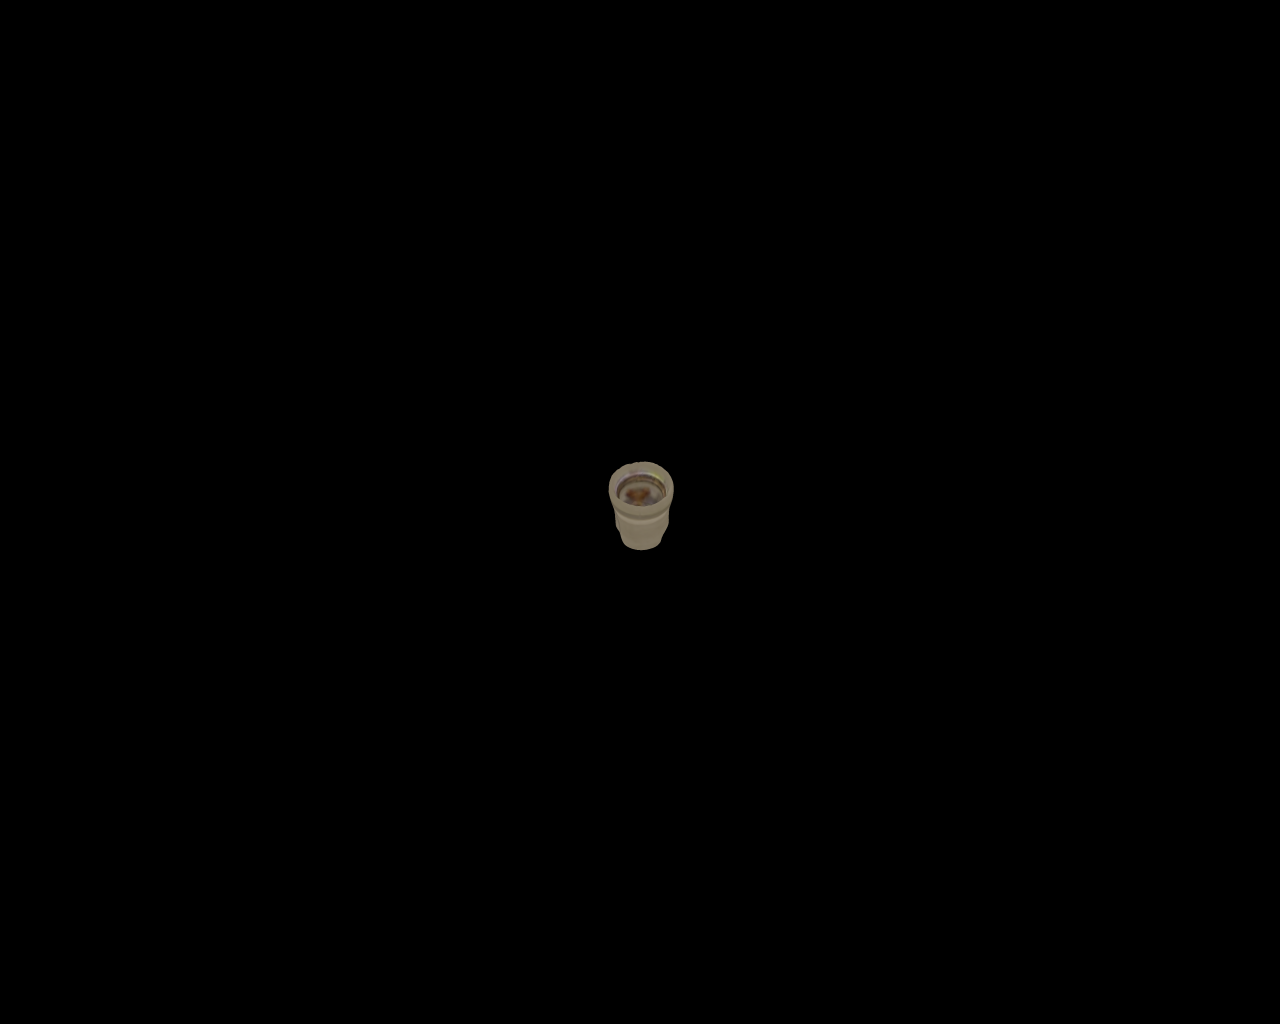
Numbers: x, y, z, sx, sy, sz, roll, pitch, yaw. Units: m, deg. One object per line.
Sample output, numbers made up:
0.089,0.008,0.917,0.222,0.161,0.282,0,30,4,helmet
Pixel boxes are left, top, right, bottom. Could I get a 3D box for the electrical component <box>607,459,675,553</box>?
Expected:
0.001,-0.003,0.650,0.040,0.040,0.046,0,-41,0,electrical component
